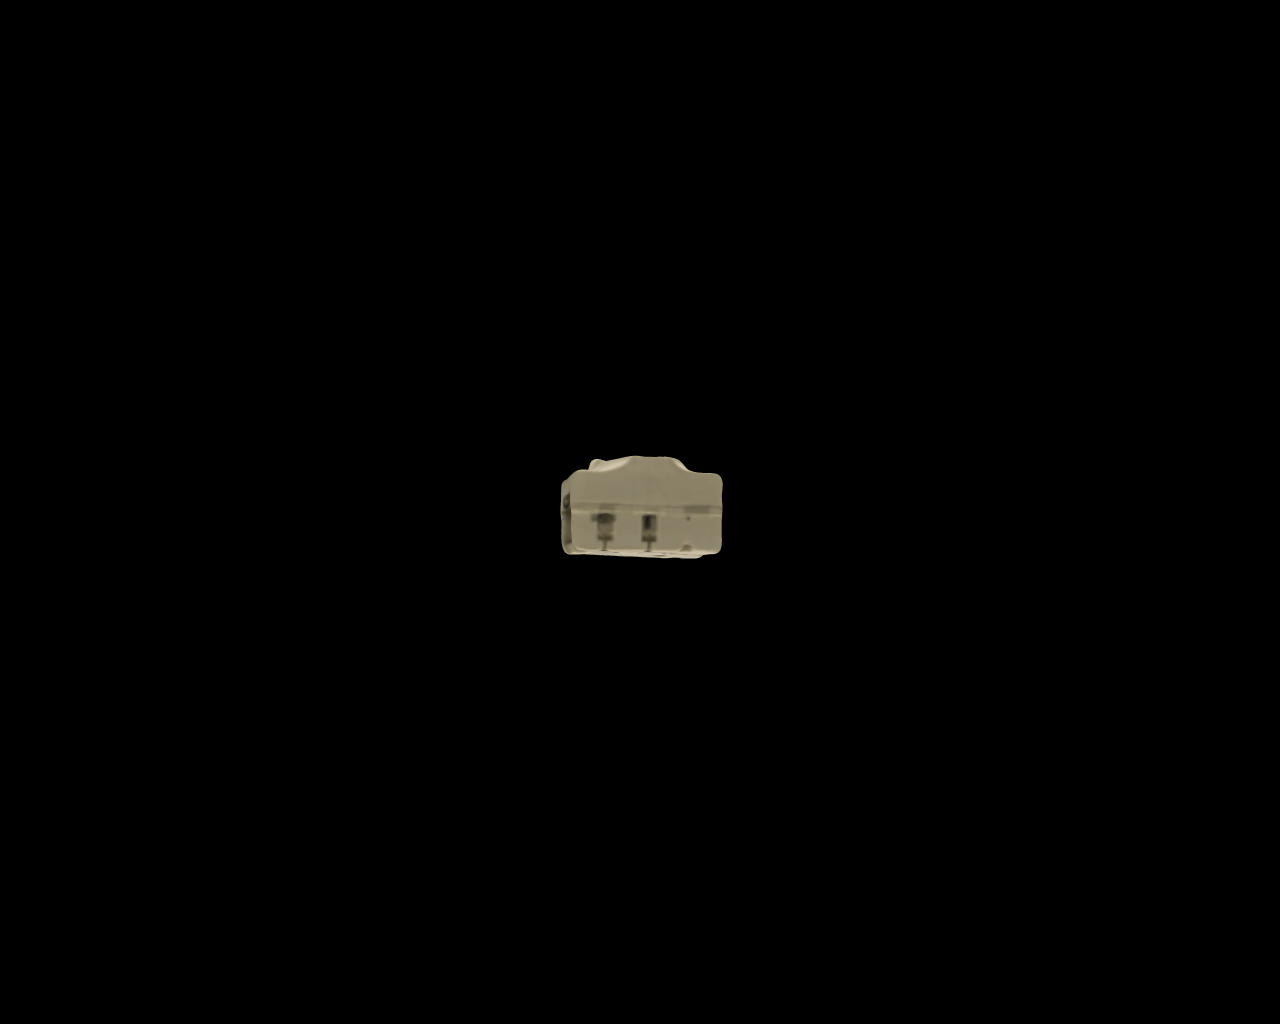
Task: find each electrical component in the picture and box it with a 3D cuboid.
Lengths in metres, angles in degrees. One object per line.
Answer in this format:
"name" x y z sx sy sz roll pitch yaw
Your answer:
"electrical component" 0.001 -0.003 0.650 0.089 0.055 0.050 2 -7 -14
